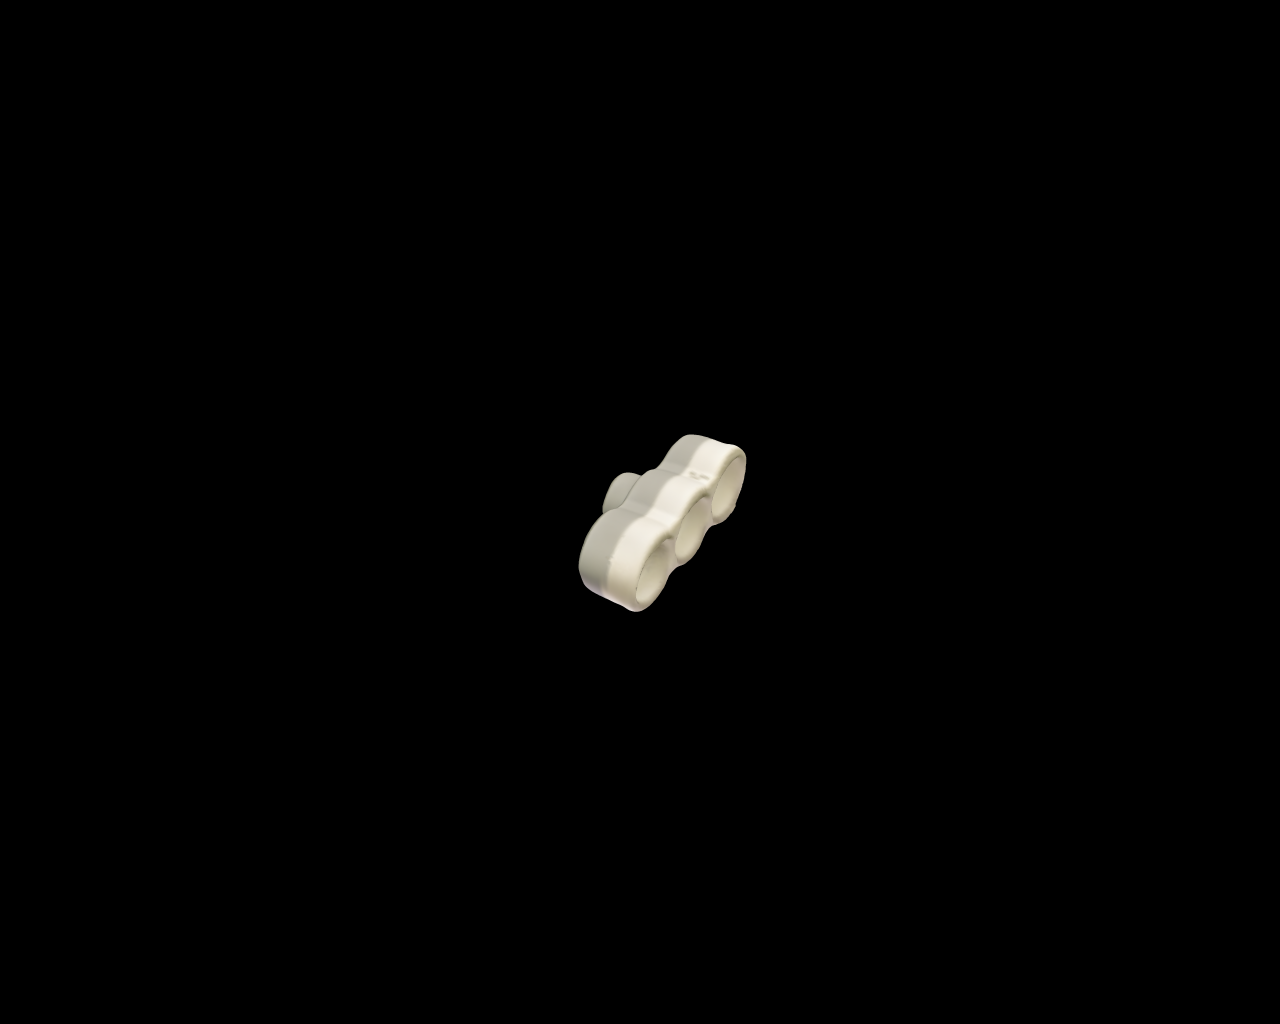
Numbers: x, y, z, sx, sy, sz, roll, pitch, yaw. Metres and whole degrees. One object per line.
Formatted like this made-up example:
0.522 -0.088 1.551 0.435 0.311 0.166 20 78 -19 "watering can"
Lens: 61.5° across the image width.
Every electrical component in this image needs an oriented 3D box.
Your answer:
0.001 -0.003 0.650 0.074 0.052 0.138 22 45 23 "electrical component"
